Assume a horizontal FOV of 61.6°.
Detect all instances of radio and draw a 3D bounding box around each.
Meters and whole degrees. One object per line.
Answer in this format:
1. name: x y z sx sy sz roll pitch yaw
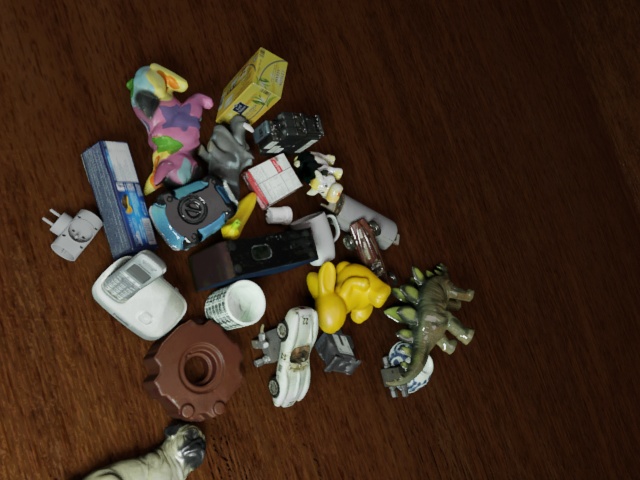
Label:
1. radio: -0.122 0.034 1.033 0.229 0.131 0.073 -13 84 -40

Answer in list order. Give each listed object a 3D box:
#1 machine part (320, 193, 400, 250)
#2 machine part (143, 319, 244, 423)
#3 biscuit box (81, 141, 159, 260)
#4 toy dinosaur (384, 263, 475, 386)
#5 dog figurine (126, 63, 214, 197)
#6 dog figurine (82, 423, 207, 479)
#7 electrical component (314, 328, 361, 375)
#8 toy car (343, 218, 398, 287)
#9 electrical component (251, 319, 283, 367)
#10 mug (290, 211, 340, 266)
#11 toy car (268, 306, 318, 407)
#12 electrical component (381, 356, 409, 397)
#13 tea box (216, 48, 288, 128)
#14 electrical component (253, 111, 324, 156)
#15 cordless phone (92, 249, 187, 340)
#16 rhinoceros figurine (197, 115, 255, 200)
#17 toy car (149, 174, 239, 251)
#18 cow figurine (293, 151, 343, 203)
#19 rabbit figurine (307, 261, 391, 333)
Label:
1. machine part: 0.098 -0.042 1.267 0.243 0.079 0.079 27 59 -29
2. machine part: -0.217 0.226 0.942 0.179 0.056 0.179 15 65 -34
3. biscuit box: -0.347 -0.067 0.932 0.059 0.063 0.202 -9 80 -58
4. toy dinosaur: 0.252 0.184 1.258 0.198 0.105 0.471 29 36 -3
5. dog figurine: -0.294 -0.192 0.999 0.191 0.108 0.219 31 61 -27
6. dog figurine: -0.280 0.354 0.834 0.172 0.121 0.191 44 39 -22
7. electrical component: 0.030 0.222 1.135 0.075 0.047 0.119 16 29 -36
8. toy car: 0.118 0.048 1.225 0.089 0.053 0.201 -26 113 -17
9. electrical component: -0.088 0.199 1.058 0.102 0.045 0.078 -8 78 -39
10. mug: -0.002 -0.004 1.178 0.109 0.081 0.107 -26 102 -36
11. toy car: -0.049 0.226 1.034 0.073 0.056 0.201 1 101 -44
12. electrical component: 0.168 0.305 1.207 0.021 0.063 0.094 -5 77 -39
13. tea box: -0.143 -0.304 1.111 0.068 0.170 0.098 23 63 -30
14. electrical component: -0.076 -0.230 1.174 0.134 0.115 0.058 -5 76 -41
15. cordless phone: -0.269 0.079 0.869 0.146 0.184 0.089 45 48 -16
16. rhinoceros figurine: -0.184 -0.162 1.079 0.112 0.073 0.190 14 73 -28
17. toy car: -0.236 -0.050 0.985 0.162 0.103 0.109 -37 101 -29
18. cow figurine: -0.005 -0.143 1.186 0.098 0.068 0.167 15 26 -20
19. rabbit figurine: 0.046 0.120 1.140 0.162 0.122 0.173 52 49 -3
